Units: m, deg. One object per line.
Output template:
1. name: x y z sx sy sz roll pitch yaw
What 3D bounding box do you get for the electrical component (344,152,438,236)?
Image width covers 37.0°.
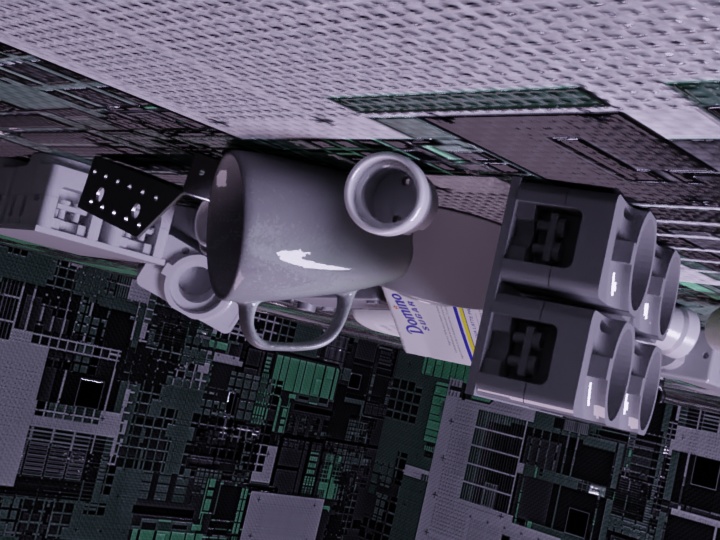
1. electrical component: 0.018 -0.036 0.534 0.040 0.040 0.046 12 -179 17

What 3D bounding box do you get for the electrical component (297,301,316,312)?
1. electrical component: -0.044 0.008 1.002 0.048 0.062 0.048 13 175 1

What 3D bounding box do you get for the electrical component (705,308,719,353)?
1. electrical component: 0.270 0.044 0.747 0.044 0.044 0.065 14 179 -13

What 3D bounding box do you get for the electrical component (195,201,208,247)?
1. electrical component: -0.097 -0.034 0.822 0.046 0.040 0.040 11 178 -40

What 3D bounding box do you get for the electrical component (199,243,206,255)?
1. electrical component: -0.097 -0.025 0.895 0.077 0.044 0.079 18 176 -33

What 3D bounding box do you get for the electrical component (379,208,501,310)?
1. electrical component: 0.050 -0.012 0.697 0.099 0.064 0.099 14 -172 -2

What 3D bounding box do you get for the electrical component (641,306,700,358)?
1. electrical component: 0.231 0.042 0.830 0.046 0.040 0.040 21 172 -19

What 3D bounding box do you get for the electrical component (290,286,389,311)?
1. electrical component: 0.000 0.000 0.863 0.096 0.061 0.062 0 170 28

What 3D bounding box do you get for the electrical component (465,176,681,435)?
1. electrical component: 0.124 0.028 0.576 0.060 0.105 0.186 11 174 25

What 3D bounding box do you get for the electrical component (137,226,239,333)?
1. electrical component: -0.137 0.008 0.903 0.089 0.050 0.055 31 -175 -16

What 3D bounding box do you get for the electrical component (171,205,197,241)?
1. electrical component: -0.142 -0.012 0.954 0.079 0.077 0.043 12 174 9

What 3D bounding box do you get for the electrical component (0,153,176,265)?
1. electrical component: -0.241 -0.050 0.889 0.105 0.060 0.186 17 174 -34

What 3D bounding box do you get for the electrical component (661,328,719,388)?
1. electrical component: 0.277 0.071 0.962 0.083 0.047 0.076 9 173 40
